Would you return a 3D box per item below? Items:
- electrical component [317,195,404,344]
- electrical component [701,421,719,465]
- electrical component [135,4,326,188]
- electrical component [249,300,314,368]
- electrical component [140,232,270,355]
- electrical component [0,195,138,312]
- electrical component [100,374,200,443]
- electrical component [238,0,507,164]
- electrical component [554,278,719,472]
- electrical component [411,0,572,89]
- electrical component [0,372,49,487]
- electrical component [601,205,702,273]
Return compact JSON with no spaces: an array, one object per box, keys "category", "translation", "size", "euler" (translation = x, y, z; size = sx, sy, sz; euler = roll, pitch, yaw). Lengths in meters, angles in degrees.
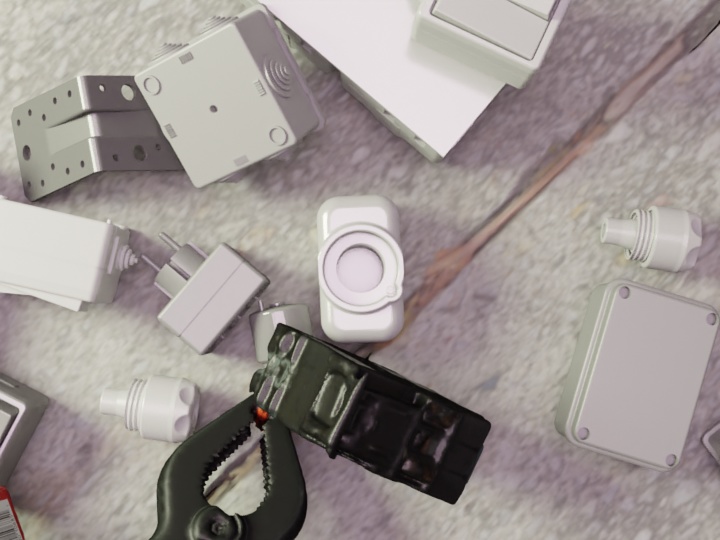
[{"category":"electrical component","translation":[0.000,0.000,0.708],"size":[0.054,0.059,0.095],"euler":[-3,88,-1]},{"category":"electrical component","translation":[0.294,0.122,0.714],"size":[0.100,0.048,0.099],"euler":[-38,89,-3]},{"category":"electrical component","translation":[-0.084,-0.109,0.689],"size":[0.100,0.048,0.099],"euler":[-21,105,27]},{"category":"electrical component","translation":[-0.049,0.057,0.714],"size":[0.040,0.040,0.078],"euler":[-11,88,-2]},{"category":"electrical component","translation":[-0.110,0.007,0.711],"size":[0.077,0.047,0.065],"euler":[40,87,1]},{"category":"electrical component","translation":[-0.195,-0.007,0.703],"size":[0.096,0.061,0.061],"euler":[13,87,-1]},{"category":"electrical component","translation":[-0.139,0.090,0.709],"size":[0.062,0.043,0.043],"euler":[7,87,1]},{"category":"electrical component","translation":[0.015,-0.170,0.715],"size":[0.186,0.060,0.105],"euler":[40,87,1]},{"category":"electrical component","translation":[0.182,0.068,0.710],"size":[0.078,0.057,0.113],"euler":[17,87,0]},{"category":"electrical component","translation":[0.075,-0.161,0.653],"size":[0.096,0.061,0.061],"euler":[25,87,0]},{"category":"electrical component","translation":[-0.256,0.113,0.697],"size":[0.062,0.061,0.096],"euler":[27,87,0]},{"category":"electrical component","translation":[0.194,-0.022,0.721],"size":[0.062,0.043,0.043],"euler":[8,87,0]}]
